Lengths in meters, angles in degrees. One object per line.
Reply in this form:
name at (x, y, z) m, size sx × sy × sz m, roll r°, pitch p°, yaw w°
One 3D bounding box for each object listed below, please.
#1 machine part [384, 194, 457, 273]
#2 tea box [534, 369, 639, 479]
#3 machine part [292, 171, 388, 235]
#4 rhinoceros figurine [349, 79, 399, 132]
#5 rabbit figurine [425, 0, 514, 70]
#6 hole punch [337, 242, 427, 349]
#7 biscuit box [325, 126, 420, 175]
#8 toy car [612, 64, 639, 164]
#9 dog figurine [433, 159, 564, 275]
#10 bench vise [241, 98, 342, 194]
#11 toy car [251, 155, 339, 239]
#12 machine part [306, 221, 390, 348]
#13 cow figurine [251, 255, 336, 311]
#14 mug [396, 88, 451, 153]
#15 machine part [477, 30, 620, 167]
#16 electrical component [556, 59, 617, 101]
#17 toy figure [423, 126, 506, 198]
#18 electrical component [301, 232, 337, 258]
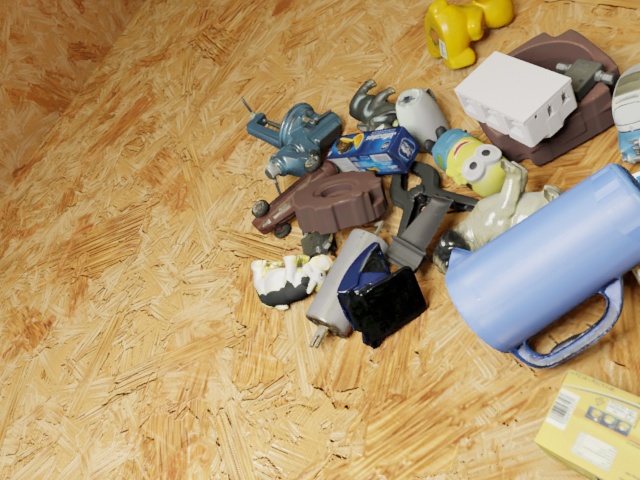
machine part at (0.159, -0.012, 0.843) m, size 0.139 × 0.039 × 0.084 m, roll -52°, pitch 39°, yaw 0°
tea box at (0.328, 0.218, 0.557) m, size 0.170 × 0.068 × 0.098 m, roll 23°, pitch 74°, yaw 44°
machine part at (0.033, -0.072, 0.967) m, size 0.179 × 0.056 × 0.179 m, roll -14°, pitch 24°, yaw 6°
rhinoceros figurine at (0.116, -0.250, 1.084) m, size 0.112 × 0.073 × 0.190 m, roll -39°, pitch 42°, yaw 5°
rabbit figurine at (0.297, -0.444, 1.061) m, size 0.173 × 0.162 × 0.122 m, roll -21°, pitch 32°, yaw 0°
hole punch at (0.083, 0.080, 0.814) m, size 0.116 × 0.142 × 0.092 m, roll -33°, pitch 43°, yaw -7°
biscuit box at (0.095, -0.163, 1.009) m, size 0.203 × 0.059 × 0.063 m, roll 7°, pitch 62°, yaw 56°
toy car at (0.454, -0.190, 0.738) m, size 0.161 × 0.103 × 0.109 m, roll -60°, pitch 18°, yaw -12°
dog figurine at (0.274, 0.002, 0.769) m, size 0.172 × 0.121 × 0.190 m, roll 41°, pitch 113°, yaw 31°
bench vise at (-0.077, -0.217, 1.159) m, size 0.241 × 0.128 × 0.223 m, roll 29°, pitch 69°, yaw 29°
toy car at (-0.045, -0.080, 1.063) m, size 0.202 × 0.089 × 0.053 m, roll -39°, pitch 38°, yaw 4°
machine part at (0.048, 0.070, 0.883) m, size 0.079 × 0.079 × 0.243 m, roll 15°, pitch 67°, yaw 43°
cow figurine at (-0.043, 0.074, 0.951) m, size 0.167 × 0.068 × 0.098 m, roll -9°, pitch 80°, yaw 36°
mug at (0.189, -0.235, 0.991) m, size 0.081 × 0.107 × 0.109 m, roll 9°, pitch 66°, yaw 40°
machine part at (0.360, -0.228, 0.871) m, size 0.201 × 0.087 × 0.202 m, roll -31°, pitch 45°, yaw 15°
electrical component at (0.376, -0.231, 0.781) m, size 0.063 × 0.021 × 0.094 m, roll -48°, pitch 43°, yaw -4°
toy figure at (0.247, -0.132, 0.887) m, size 0.082 × 0.089 × 0.180 m, roll -66°, pitch 29°, yaw 17°
electrical component at (-0.003, -0.002, 1.001) m, size 0.078 × 0.045 × 0.102 m, roll -24°, pitch 46°, yaw 19°
